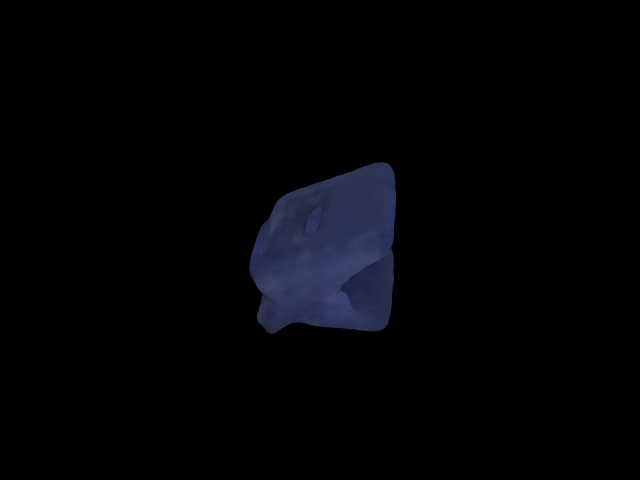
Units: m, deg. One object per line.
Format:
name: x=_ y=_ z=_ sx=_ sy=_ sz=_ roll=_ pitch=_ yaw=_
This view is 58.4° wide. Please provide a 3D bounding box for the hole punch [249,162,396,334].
hole punch: x=0.004 y=0.001 z=0.400 sx=0.101 sy=0.091 sz=0.108 roll=4 pitch=39 yaw=5
